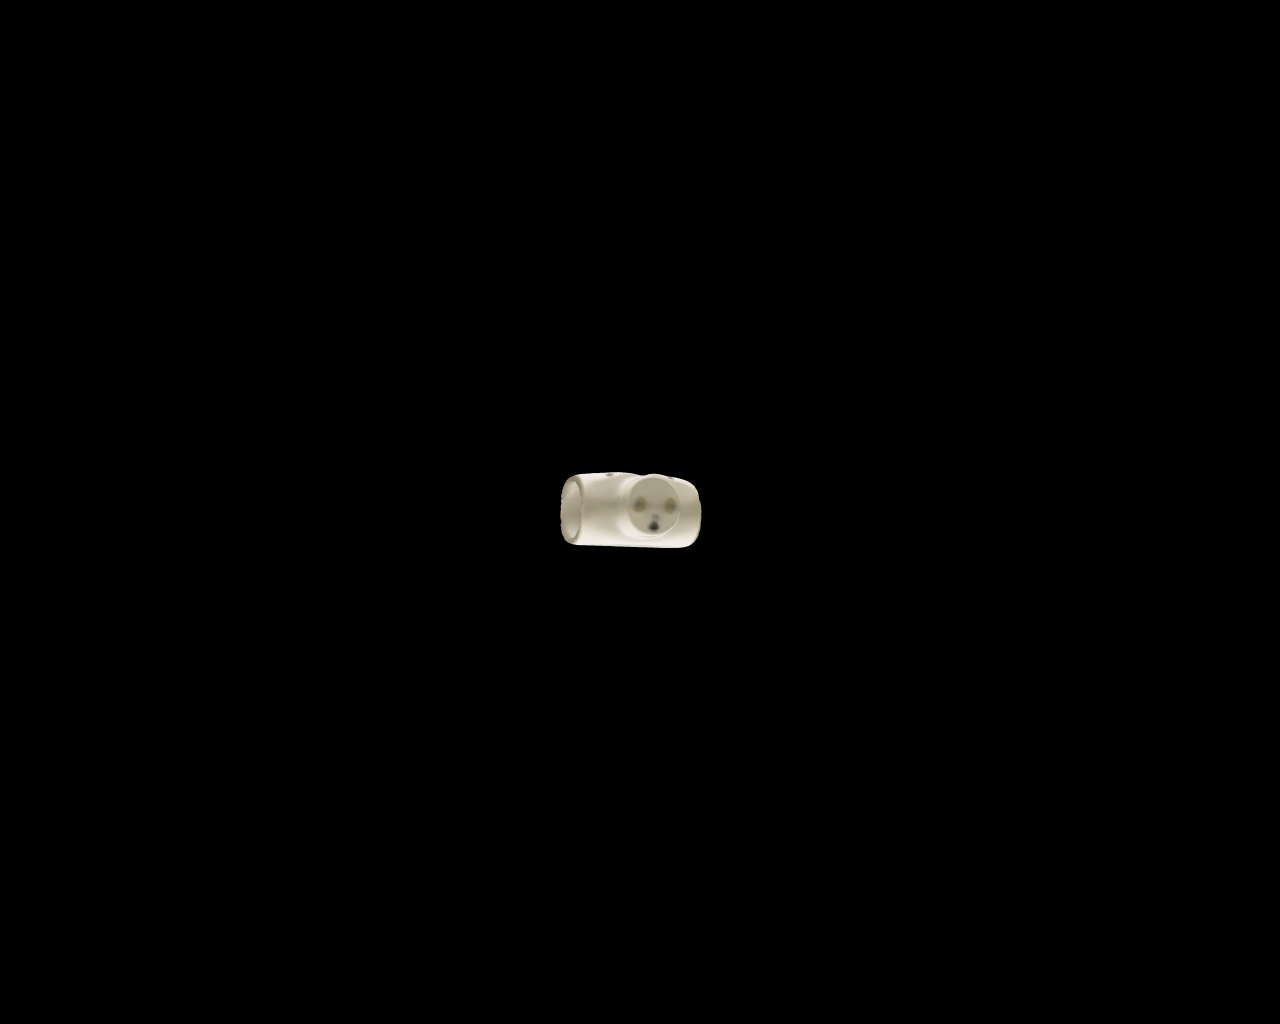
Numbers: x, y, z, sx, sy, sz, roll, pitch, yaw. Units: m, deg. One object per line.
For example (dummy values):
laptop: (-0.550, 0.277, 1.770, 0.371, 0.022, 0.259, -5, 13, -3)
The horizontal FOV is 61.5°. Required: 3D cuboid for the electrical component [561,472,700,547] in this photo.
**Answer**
electrical component: (0.001, -0.003, 0.650, 0.077, 0.043, 0.079, 3, -7, -22)
